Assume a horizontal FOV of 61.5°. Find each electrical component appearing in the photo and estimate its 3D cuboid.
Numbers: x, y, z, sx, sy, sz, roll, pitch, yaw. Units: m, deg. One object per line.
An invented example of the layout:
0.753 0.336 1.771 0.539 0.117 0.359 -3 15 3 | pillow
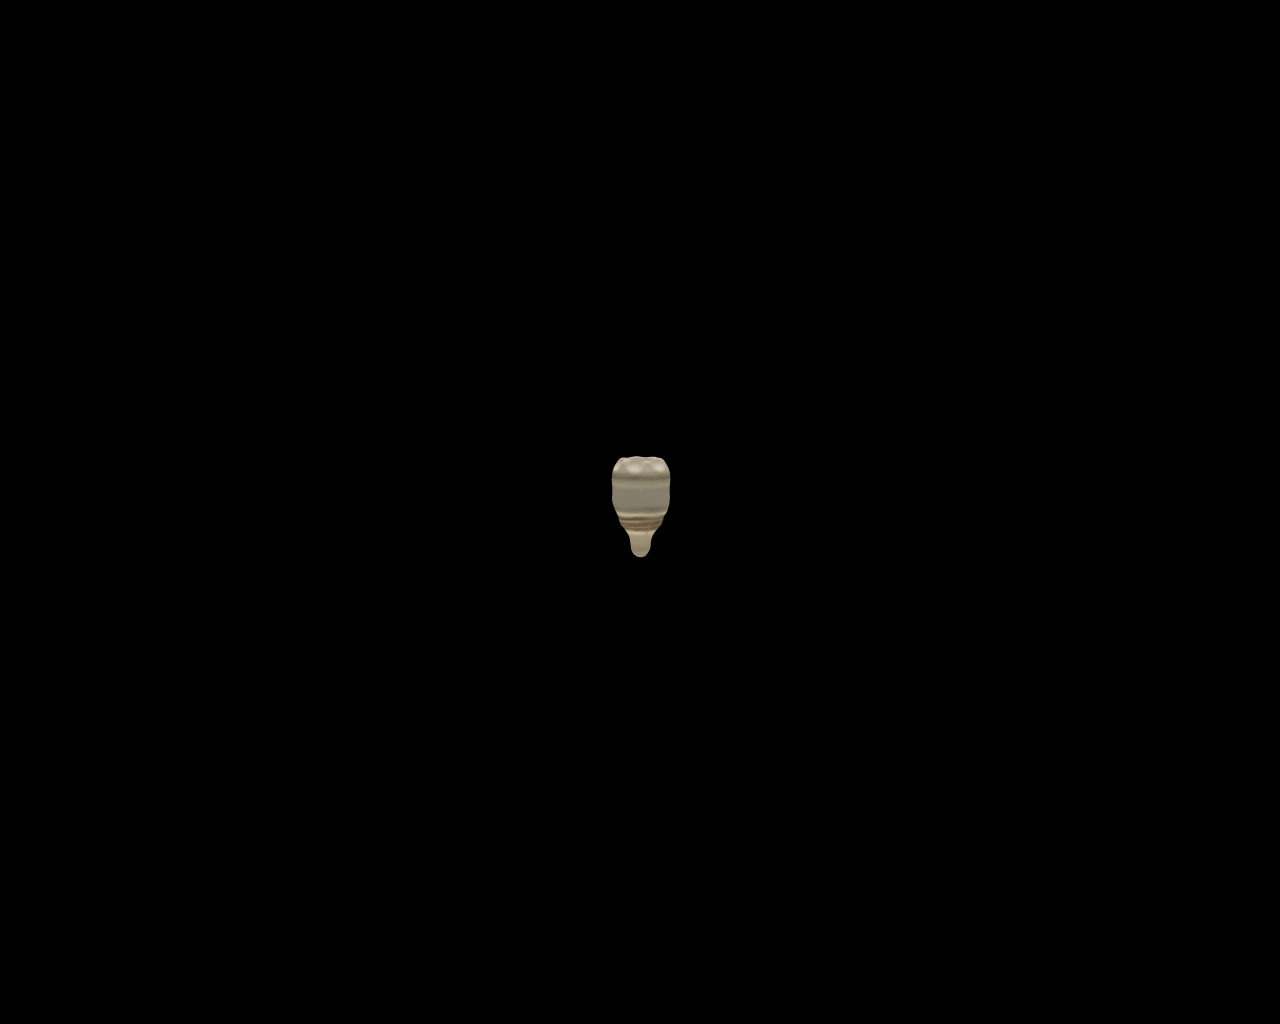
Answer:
0.001 -0.003 0.650 0.035 0.061 0.035 0 7 0 | electrical component
